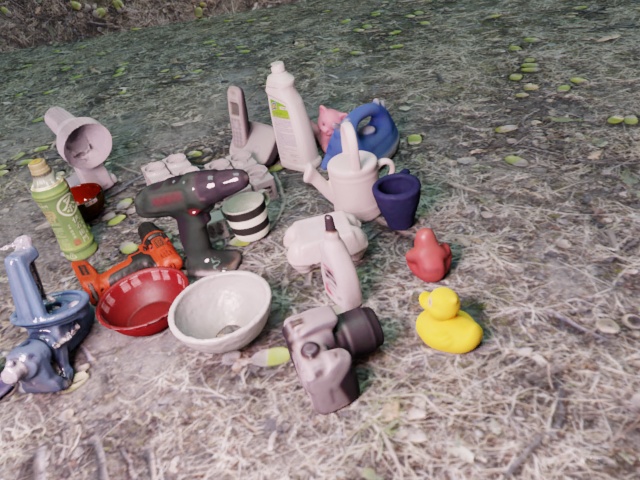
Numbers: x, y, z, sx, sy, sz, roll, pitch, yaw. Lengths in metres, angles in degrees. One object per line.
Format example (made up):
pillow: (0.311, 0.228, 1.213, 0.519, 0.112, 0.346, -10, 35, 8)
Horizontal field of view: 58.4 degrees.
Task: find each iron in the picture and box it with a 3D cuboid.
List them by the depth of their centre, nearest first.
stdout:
iron: (0.106, -0.252, 1.320, 0.118, 0.142, 0.259, 16, 43, 33)

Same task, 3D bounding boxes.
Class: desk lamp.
desk lamp: (-0.586, -0.214, 1.398, 0.118, 0.214, 0.202, -35, 41, -30)

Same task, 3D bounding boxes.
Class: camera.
camera: (0.025, 0.148, 0.816, 0.137, 0.101, 0.142, -19, 36, -11)

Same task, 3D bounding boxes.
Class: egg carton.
egg carton: (0.010, 0.004, 1.050, 0.150, 0.069, 0.107, -14, 35, -4)

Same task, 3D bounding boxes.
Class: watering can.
watering can: (0.058, -0.135, 1.122, 0.173, 0.194, 0.100, -25, 37, -18)

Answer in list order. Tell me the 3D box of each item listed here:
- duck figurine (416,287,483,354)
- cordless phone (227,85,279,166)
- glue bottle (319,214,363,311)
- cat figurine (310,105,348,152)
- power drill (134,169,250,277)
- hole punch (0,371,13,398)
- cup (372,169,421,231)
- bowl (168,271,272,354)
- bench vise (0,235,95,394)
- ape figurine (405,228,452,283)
duck figurine: (0.187, 0.110, 0.836, 0.104, 0.086, 0.078, 22, 47, 38)
cordless phone: (-0.168, -0.278, 1.395, 0.147, 0.185, 0.094, 19, 45, 36)
glue bottle: (0.026, 0.031, 0.916, 0.037, 0.173, 0.077, -29, 38, -23)
cat figurine: (0.009, -0.283, 1.411, 0.127, 0.118, 0.067, 15, 43, 33)
power drill: (-0.214, -0.034, 1.045, 0.229, 0.209, 0.075, -1, 36, 15)
hole punch: (-0.560, 0.219, 0.890, 0.100, 0.091, 0.109, 15, 43, 33)
cup: (0.153, -0.075, 1.098, 0.091, 0.095, 0.118, 5, 38, 22)
bowl: (-0.152, 0.127, 0.918, 0.167, 0.075, 0.167, -8, 35, 6)
bench vise: (-0.429, 0.115, 0.886, 0.121, 0.220, 0.207, -16, 35, -7)
ape figurine: (0.181, 0.019, 0.961, 0.077, 0.092, 0.076, -3, 36, 12)
